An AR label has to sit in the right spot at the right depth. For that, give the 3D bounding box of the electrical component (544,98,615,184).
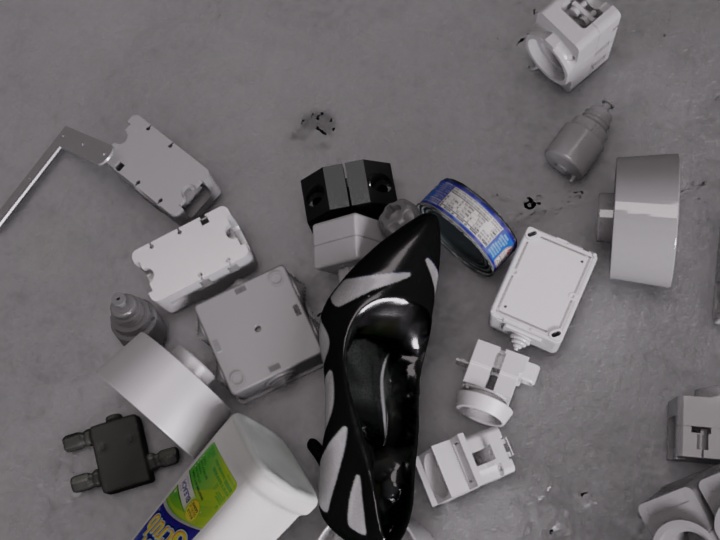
[{"bbox_3d":[0.192,-0.114,0.923,0.040,0.040,0.078,35,81,12],"label":"electrical component"}]

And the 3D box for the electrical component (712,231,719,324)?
[{"bbox_3d":[0.326,-0.001,0.875,0.059,0.053,0.095,8,77,7],"label":"electrical component"}]

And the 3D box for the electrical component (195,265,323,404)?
[{"bbox_3d":[-0.082,0.053,0.902,0.100,0.048,0.099,-25,76,-1],"label":"electrical component"}]

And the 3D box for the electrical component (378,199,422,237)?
[{"bbox_3d":[0.044,-0.029,0.888,0.035,0.061,0.035,-25,40,24],"label":"electrical component"}]

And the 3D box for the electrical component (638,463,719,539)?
[{"bbox_3d":[0.296,0.233,0.780,0.105,0.060,0.186,-35,76,38],"label":"electrical component"}]

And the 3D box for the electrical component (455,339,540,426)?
[{"bbox_3d":[0.106,0.094,0.876,0.066,0.048,0.055,19,70,10],"label":"electrical component"}]

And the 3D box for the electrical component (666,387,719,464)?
[{"bbox_3d":[0.292,0.124,0.848,0.089,0.050,0.055,4,76,6],"label":"electrical component"}]

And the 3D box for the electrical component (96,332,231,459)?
[{"bbox_3d":[-0.152,0.096,0.870,0.108,0.108,0.060,38,76,13],"label":"electrical component"}]

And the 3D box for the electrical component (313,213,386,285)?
[{"bbox_3d":[0.000,0.000,0.892,0.047,0.066,0.076,-14,72,36],"label":"electrical component"}]

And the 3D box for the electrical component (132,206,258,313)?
[{"bbox_3d":[-0.139,-0.007,0.918,0.089,0.055,0.050,-27,75,-2],"label":"electrical component"}]

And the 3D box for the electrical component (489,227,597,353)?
[{"bbox_3d":[0.146,0.024,0.882,0.062,0.061,0.096,23,79,11],"label":"electrical component"}]

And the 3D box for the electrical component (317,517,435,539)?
[{"bbox_3d":[0.012,0.237,0.851,0.099,0.064,0.099,-6,67,16],"label":"electrical component"}]

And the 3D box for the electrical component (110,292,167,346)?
[{"bbox_3d":[-0.190,0.042,0.903,0.040,0.078,0.040,-4,61,7],"label":"electrical component"}]

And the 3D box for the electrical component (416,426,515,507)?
[{"bbox_3d":[0.084,0.154,0.851,0.064,0.081,0.042,-15,74,-22],"label":"electrical component"}]

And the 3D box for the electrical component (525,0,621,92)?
[{"bbox_3d":[0.180,-0.197,0.920,0.056,0.089,0.050,-41,76,-5],"label":"electrical component"}]

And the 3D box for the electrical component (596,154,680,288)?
[{"bbox_3d":[0.223,-0.041,0.870,0.060,0.108,0.108,4,76,12],"label":"electrical component"}]

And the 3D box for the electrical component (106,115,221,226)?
[{"bbox_3d":[-0.172,-0.083,0.940,0.089,0.055,0.050,38,82,13],"label":"electrical component"}]
